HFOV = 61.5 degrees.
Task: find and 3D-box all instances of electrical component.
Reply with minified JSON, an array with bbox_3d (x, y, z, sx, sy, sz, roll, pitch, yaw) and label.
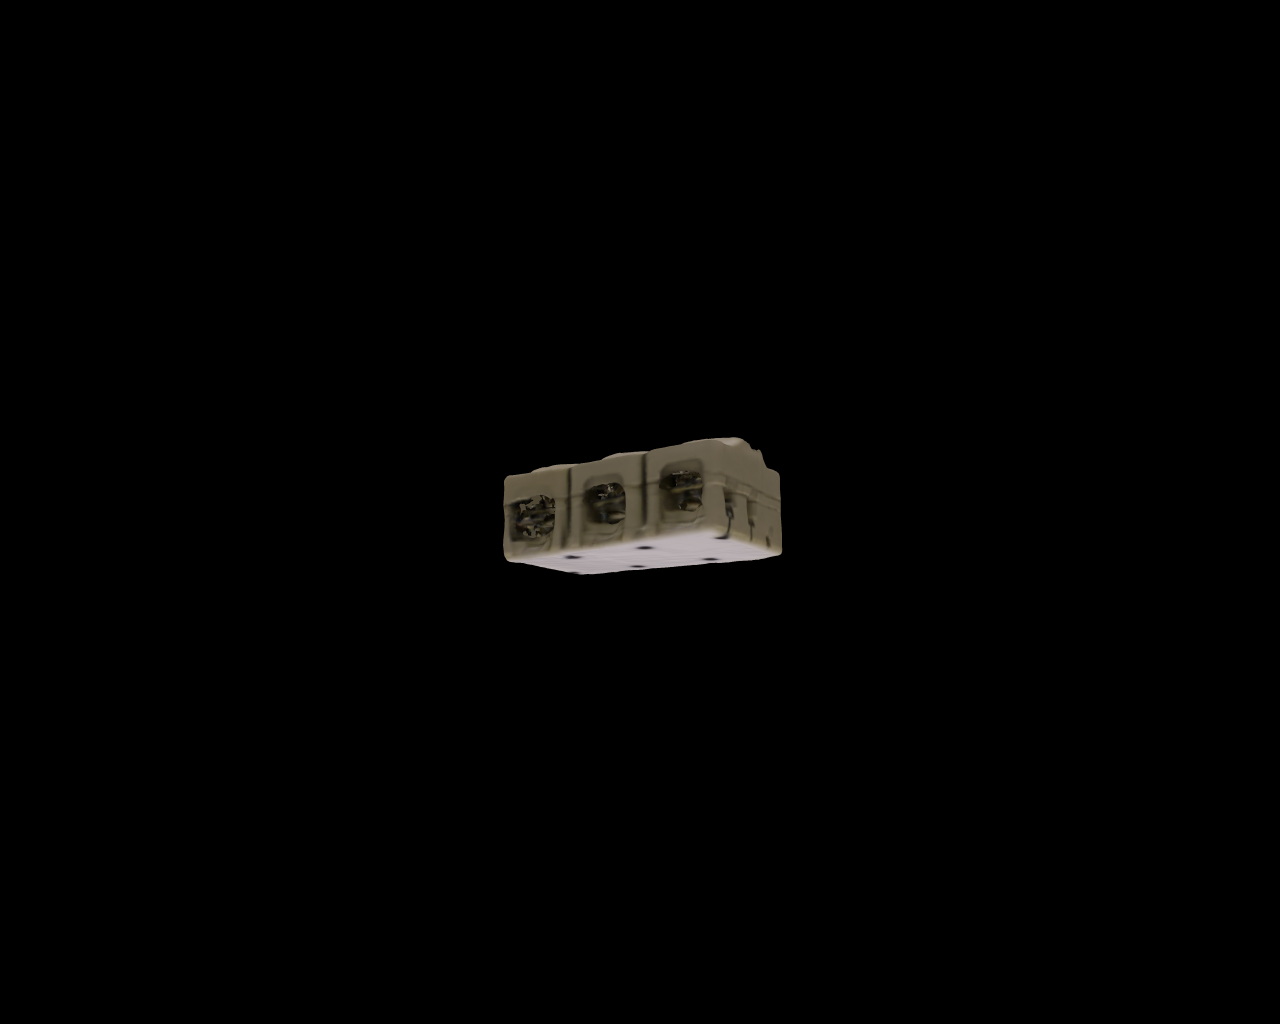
[{"bbox_3d":[0.001,-0.003,0.650,0.150,0.062,0.089,-7,-14,30],"label":"electrical component"}]
